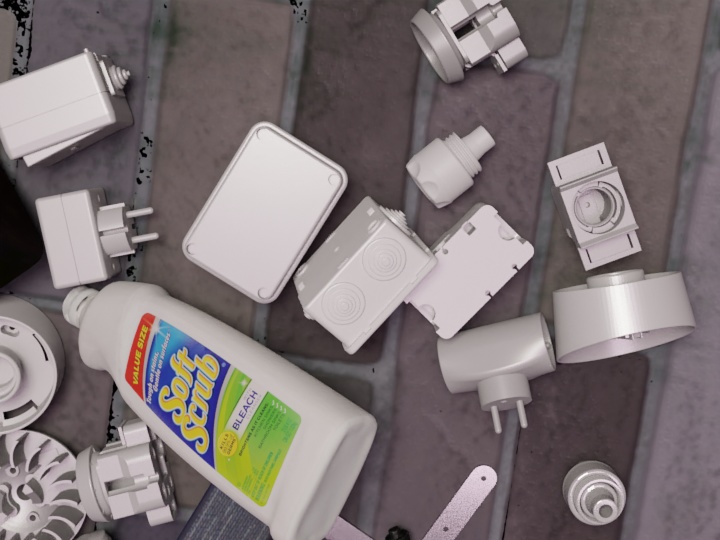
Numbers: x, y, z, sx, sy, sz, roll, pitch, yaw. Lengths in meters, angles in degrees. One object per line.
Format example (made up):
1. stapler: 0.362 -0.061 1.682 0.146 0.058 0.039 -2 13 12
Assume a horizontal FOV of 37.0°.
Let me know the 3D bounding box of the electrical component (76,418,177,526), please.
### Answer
1. electrical component: -0.174 0.153 0.795 0.057 0.058 0.078 -14 96 0

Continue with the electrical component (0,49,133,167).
1. electrical component: -0.205 -0.114 0.764 0.096 0.061 0.061 -19 96 3

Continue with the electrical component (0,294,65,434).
1. electrical component: -0.270 0.071 0.796 0.099 0.064 0.099 -2 102 -11

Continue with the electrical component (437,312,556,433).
1. electrical component: 0.102 0.077 0.773 0.077 0.043 0.079 -15 68 15

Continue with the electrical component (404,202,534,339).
1. electrical component: 0.075 -0.001 0.775 0.050 0.055 0.089 44 95 -4

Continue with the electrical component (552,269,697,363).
1. electrical component: 0.184 0.034 0.759 0.099 0.099 0.064 -10 90 2

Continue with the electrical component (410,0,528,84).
1. electrical component: 0.073 -0.168 0.756 0.057 0.058 0.078 -32 95 1

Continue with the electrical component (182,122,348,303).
1. electrical component: -0.067 -0.042 0.772 0.078 0.057 0.113 32 96 -3

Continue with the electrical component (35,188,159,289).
1. electrical component: -0.185 -0.027 0.780 0.077 0.047 0.065 -11 96 2

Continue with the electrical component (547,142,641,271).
1. electrical component: 0.164 -0.046 0.765 0.042 0.064 0.081 -20 96 2

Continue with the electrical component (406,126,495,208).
1. electrical component: 0.068 -0.078 0.773 0.062 0.043 0.043 -38 94 3

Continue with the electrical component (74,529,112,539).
1. electrical component: -0.207 0.235 0.794 0.080 0.080 0.051 -38 99 5

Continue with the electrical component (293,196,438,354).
1. electrical component: 0.000 0.000 0.756 0.048 0.099 0.099 41 96 -17

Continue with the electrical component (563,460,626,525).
1. electrical component: 0.174 0.166 0.788 0.043 0.062 0.043 0 96 1
